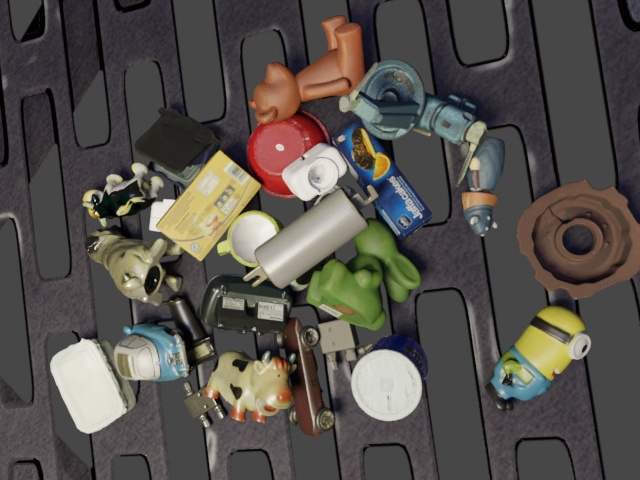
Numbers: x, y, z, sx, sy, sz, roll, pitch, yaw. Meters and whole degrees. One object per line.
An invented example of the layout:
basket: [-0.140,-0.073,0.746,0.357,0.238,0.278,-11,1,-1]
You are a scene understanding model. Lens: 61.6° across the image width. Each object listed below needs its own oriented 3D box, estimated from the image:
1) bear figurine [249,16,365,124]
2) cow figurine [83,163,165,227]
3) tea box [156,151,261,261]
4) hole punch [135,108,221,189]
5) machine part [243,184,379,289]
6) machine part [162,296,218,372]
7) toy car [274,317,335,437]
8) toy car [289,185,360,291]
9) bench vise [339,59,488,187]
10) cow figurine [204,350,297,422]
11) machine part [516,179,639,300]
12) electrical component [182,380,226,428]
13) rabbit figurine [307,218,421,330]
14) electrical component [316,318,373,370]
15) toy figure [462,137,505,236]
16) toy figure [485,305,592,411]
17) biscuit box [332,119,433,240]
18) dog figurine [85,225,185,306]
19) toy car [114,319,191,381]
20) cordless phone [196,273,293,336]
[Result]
bear figurine: [-0.029,-0.274,0.880,0.196,0.120,0.131,-15,123,-3]
cow figurine: [-0.375,-0.070,0.990,0.167,0.068,0.098,-19,42,23]
tea box: [-0.192,-0.059,0.926,0.098,0.068,0.169,41,83,-15]
hole punch: [-0.256,-0.161,0.982,0.142,0.092,0.116,29,67,16]
machine part: [-0.013,-0.003,0.824,0.243,0.079,0.079,-36,81,5]
machine part: [-0.243,0.166,0.992,0.084,0.039,0.139,-31,83,21]
toy car: [-0.024,0.230,0.913,0.089,0.053,0.202,-17,81,53]
toy car: [-0.002,-0.003,0.906,0.056,0.073,0.201,38,100,39]
bench vise: [0.127,-0.191,0.803,0.224,0.240,0.128,47,126,24]
cow figurine: [-0.110,0.233,0.896,0.195,0.085,0.127,10,86,52]
machine part: [0.389,-0.001,0.811,0.180,0.056,0.179,0,89,16]
electrical component: [-0.215,0.295,0.989,0.063,0.021,0.094,-34,80,12]
rabbit figurine: [0.081,0.045,0.860,0.159,0.121,0.170,26,68,1]
electrical component: [0.040,0.161,0.910,0.078,0.045,0.102,-23,83,23]
toy figure: [0.257,-0.083,0.846,0.064,0.058,0.154,10,89,-6]
toy figure: [0.326,0.178,0.814,0.180,0.082,0.089,-46,81,13]
biscuit box: [0.101,-0.097,0.883,0.063,0.059,0.202,-35,82,-1]
dog figurine: [-0.360,0.038,0.958,0.191,0.172,0.121,12,92,10]
toy car: [-0.307,0.208,0.953,0.162,0.103,0.109,2,103,43]
cordless phone: [-0.138,0.124,0.921,0.146,0.184,0.089,10,69,-21]
